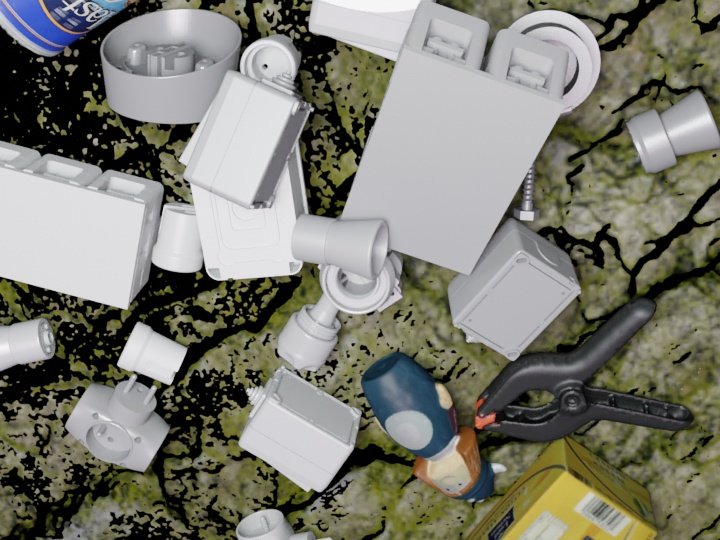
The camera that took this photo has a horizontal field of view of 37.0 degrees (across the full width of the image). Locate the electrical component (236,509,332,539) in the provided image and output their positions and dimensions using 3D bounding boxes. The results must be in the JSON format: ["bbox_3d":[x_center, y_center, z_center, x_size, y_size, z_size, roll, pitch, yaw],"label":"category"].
[{"bbox_3d":[-0.059,0.250,0.940,0.079,0.043,0.077,-13,109,11],"label":"electrical component"}]

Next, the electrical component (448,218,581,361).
[{"bbox_3d":[0.111,0.017,0.821,0.062,0.061,0.096,31,117,-19],"label":"electrical component"}]

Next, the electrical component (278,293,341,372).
[{"bbox_3d":[-0.036,0.047,0.861,0.043,0.043,0.062,30,110,-5],"label":"electrical component"}]

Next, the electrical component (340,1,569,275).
[{"bbox_3d":[0.061,-0.088,0.748,0.105,0.060,0.186,19,142,-3],"label":"electrical component"}]

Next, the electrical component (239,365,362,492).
[{"bbox_3d":[-0.056,0.129,0.884,0.096,0.061,0.061,31,111,-6],"label":"electrical component"}]

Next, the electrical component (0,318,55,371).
[{"bbox_3d":[-0.289,0.062,0.897,0.065,0.044,0.044,-12,109,6],"label":"electrical component"}]

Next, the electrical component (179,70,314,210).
[{"bbox_3d":[-0.076,-0.096,0.739,0.061,0.062,0.096,25,97,5],"label":"electrical component"}]

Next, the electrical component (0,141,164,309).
[{"bbox_3d":[-0.238,-0.038,0.841,0.150,0.061,0.089,15,112,1],"label":"electrical component"}]

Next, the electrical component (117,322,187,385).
[{"bbox_3d":[-0.171,0.070,0.887,0.046,0.040,0.040,26,111,-10],"label":"electrical component"}]

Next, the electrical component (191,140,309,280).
[{"bbox_3d":[-0.082,-0.055,0.819,0.078,0.057,0.113,-4,110,8],"label":"electrical component"}]

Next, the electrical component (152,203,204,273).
[{"bbox_3d":[-0.141,-0.026,0.847,0.040,0.040,0.046,13,106,2],"label":"electrical component"}]

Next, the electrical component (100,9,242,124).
[{"bbox_3d":[-0.135,-0.145,0.772,0.099,0.099,0.064,7,117,4],"label":"electrical component"}]

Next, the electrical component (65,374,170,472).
[{"bbox_3d":[-0.196,0.120,0.903,0.077,0.044,0.079,31,118,-5],"label":"electrical component"}]

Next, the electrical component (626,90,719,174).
[{"bbox_3d":[0.226,-0.098,0.775,0.055,0.045,0.045,-22,107,14],"label":"electrical component"}]

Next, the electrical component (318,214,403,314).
[{"bbox_3d":[0.000,0.000,0.831,0.058,0.057,0.078,-34,104,17],"label":"electrical component"}]

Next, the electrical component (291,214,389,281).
[{"bbox_3d":[-0.017,-0.019,0.778,0.065,0.044,0.044,10,112,16],"label":"electrical component"}]

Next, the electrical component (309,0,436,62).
[{"bbox_3d":[0.004,-0.187,0.757,0.096,0.061,0.061,13,112,1],"label":"electrical component"}]

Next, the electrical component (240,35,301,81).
[{"bbox_3d":[-0.063,-0.151,0.786,0.040,0.046,0.040,2,111,5],"label":"electrical component"}]
